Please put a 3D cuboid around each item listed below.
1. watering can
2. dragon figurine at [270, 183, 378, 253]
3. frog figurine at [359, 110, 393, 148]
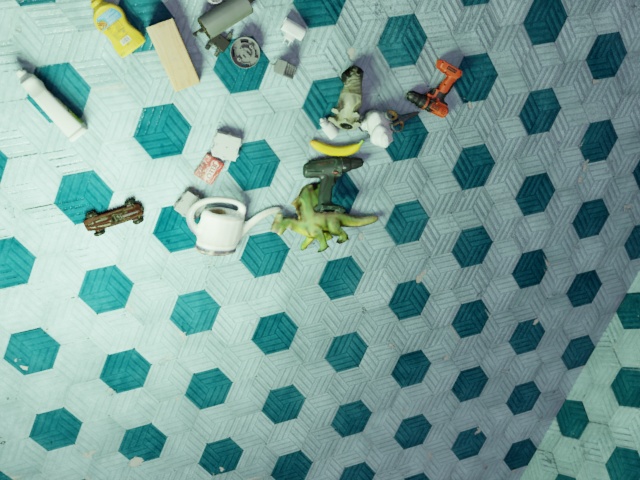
[{"bbox_3d":[-0.315,-0.047,1.857,0.347,0.105,0.221,5,113,-31],"label":"watering can"},{"bbox_3d":[0.006,-0.098,1.937,0.413,0.123,0.240,-26,104,-15],"label":"dragon figurine"},{"bbox_3d":[0.218,-0.400,1.854,0.123,0.161,0.135,-33,113,-5],"label":"frog figurine"}]
